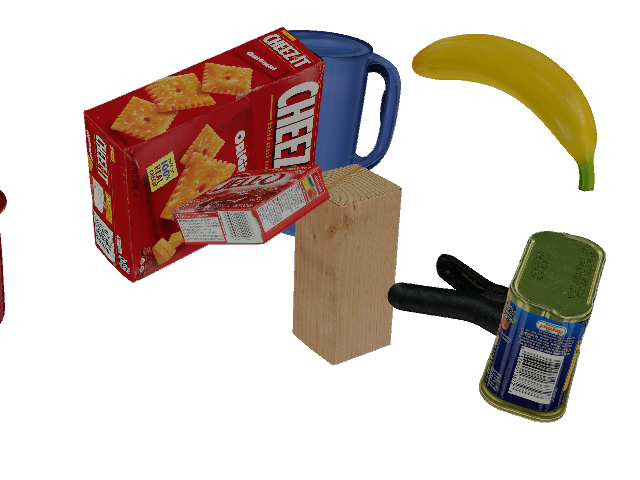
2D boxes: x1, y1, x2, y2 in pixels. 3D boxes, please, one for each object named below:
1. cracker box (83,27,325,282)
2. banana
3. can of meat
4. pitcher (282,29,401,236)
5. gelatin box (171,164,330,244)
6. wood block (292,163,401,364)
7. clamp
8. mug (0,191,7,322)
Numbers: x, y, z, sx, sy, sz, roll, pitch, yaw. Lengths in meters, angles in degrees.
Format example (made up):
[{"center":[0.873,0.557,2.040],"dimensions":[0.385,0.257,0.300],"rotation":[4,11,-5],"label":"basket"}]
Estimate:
[{"center":[-0.100,-0.075,0.956],"dimensions":[0.213,0.164,0.072],"rotation":[-28,56,-29],"label":"cracker box"},{"center":[0.141,-0.115,0.802],"dimensions":[0.037,0.070,0.198],"rotation":[2,32,-44],"label":"banana"},{"center":[0.146,0.052,0.695],"dimensions":[0.057,0.084,0.102],"rotation":[17,34,13],"label":"can of meat"},{"center":[-0.002,-0.130,1.317],"dimensions":[0.144,0.243,0.149],"rotation":[-9,27,-29],"label":"pitcher"},{"center":[-0.050,-0.026,0.756],"dimensions":[0.089,0.030,0.073],"rotation":[0,26,45],"label":"gelatin box"},{"center":[0.028,0.028,1.249],"dimensions":[0.090,0.206,0.090],"rotation":[-16,32,-32],"label":"wood block"},{"center":[0.158,0.056,0.984],"dimensions":[0.172,0.039,0.120],"rotation":[19,30,17],"label":"clamp"},{"center":[-0.241,0.019,0.635],"dimensions":[0.093,0.081,0.117],"rotation":[17,28,27],"label":"mug"}]
